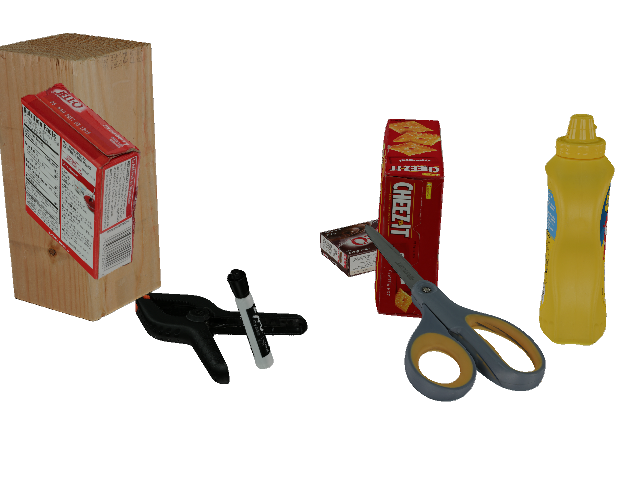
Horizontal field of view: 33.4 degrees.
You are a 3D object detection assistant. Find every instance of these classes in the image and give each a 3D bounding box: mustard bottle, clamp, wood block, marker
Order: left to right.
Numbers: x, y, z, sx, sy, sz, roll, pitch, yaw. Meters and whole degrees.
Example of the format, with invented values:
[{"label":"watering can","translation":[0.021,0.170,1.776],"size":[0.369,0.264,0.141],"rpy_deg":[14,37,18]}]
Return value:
[{"label":"wood block","translation":[-0.192,-0.054,0.853],"size":[0.091,0.206,0.090],"rpy_deg":[13,24,27]},{"label":"clamp","translation":[-0.142,0.105,1.256],"size":[0.210,0.036,0.164],"rpy_deg":[13,24,23]},{"label":"marker","translation":[-0.070,0.078,1.065],"size":[0.020,0.121,0.020],"rpy_deg":[-10,34,7]},{"label":"mustard bottle","translation":[0.221,-0.013,0.920],"size":[0.058,0.192,0.096],"rpy_deg":[2,18,13]}]

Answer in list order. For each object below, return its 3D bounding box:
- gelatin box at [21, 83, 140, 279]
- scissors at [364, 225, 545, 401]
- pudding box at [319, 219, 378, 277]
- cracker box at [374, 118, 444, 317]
[{"label":"gelatin box","translation":[-0.138,-0.034,0.611],"size":[0.073,0.089,0.030],"rpy_deg":[39,48,26]},{"label":"scissors","translation":[0.062,0.048,0.722],"size":[0.096,0.016,0.202],"rpy_deg":[-23,40,-32]},{"label":"pudding box","translation":[0.068,0.008,1.515],"size":[0.113,0.039,0.090],"rpy_deg":[-15,27,-22]},{"label":"cracker box","translation":[0.101,-0.032,1.213],"size":[0.072,0.164,0.213],"rpy_deg":[3,22,5]}]
